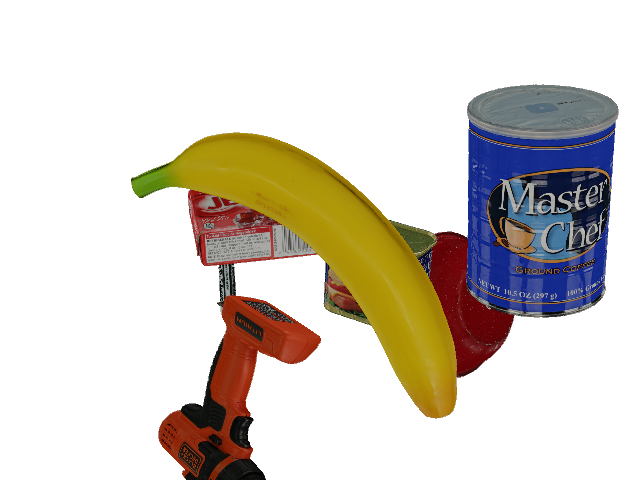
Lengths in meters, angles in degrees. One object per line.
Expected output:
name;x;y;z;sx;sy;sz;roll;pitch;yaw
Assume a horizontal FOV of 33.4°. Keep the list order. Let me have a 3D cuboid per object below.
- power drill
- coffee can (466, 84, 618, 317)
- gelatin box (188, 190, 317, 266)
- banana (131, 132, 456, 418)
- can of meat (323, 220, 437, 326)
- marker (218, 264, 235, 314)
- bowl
power drill;-0.069;0.160;1.009;0.057;0.188;0.185;14;12;-48
coffee can;0.157;-0.030;0.767;0.103;0.140;0.103;-3;25;1
gelatin box;-0.046;-0.015;0.749;0.089;0.030;0.073;-6;27;-9
banana;0.003;0.005;0.530;0.198;0.070;0.037;38;21;1
can of meat;0.052;0.029;0.979;0.102;0.084;0.057;17;28;28
marker;-0.106;0.032;1.206;0.020;0.121;0.020;0;32;0
bowl;0.161;0.068;1.156;0.161;0.162;0.055;0;-5;-40
